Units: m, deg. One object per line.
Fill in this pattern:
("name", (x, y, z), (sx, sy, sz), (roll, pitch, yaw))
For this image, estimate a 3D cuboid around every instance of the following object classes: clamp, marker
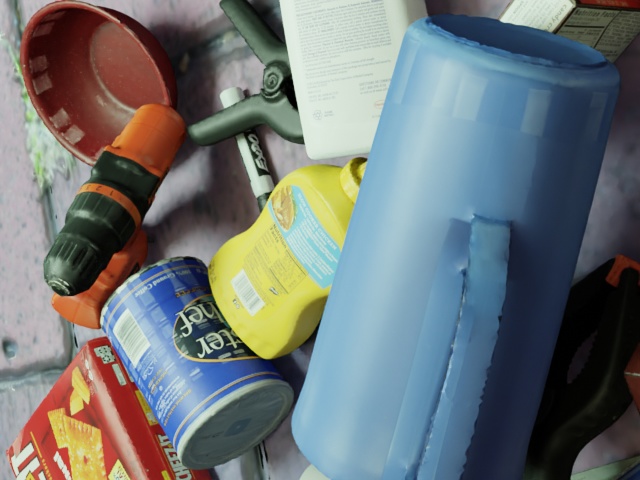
("clamp", (-0.033, -0.108, 0.808), (0.172, 0.039, 0.120), (30, 109, 37))
("marker", (-0.053, -0.065, 0.854), (0.020, 0.020, 0.121), (-31, 72, 42))
("clamp", (0.131, 0.101, 0.648), (0.210, 0.036, 0.165), (-63, 25, 6))

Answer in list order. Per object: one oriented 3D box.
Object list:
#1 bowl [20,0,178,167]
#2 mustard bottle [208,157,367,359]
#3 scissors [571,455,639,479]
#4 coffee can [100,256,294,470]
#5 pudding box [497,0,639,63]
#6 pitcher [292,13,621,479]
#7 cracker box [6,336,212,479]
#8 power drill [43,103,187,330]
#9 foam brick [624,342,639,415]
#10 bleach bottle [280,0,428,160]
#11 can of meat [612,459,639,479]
("bowl", (-0.179, -0.139, 0.923), (0.162, 0.055, 0.162), (18, 129, 23))
("mustard bottle", (-0.005, 0.001, 0.784), (0.192, 0.058, 0.096), (-46, 67, 37))
("scissors", (0.127, 0.155, 0.699), (0.202, 0.016, 0.096), (-51, 60, 35))
("coffee can", (-0.100, 0.098, 0.859), (0.140, 0.102, 0.103), (52, 127, 28))
("pudding box", (0.128, -0.103, 0.619), (0.039, 0.089, 0.114), (53, 128, 26))
("pitcher", (0.072, 0.016, 0.551), (0.149, 0.144, 0.243), (32, 119, 40))
("cracker box", (-0.205, 0.211, 0.998), (0.214, 0.071, 0.164), (-48, 61, 38))
("power drill", (-0.175, 0.001, 0.870), (0.057, 0.184, 0.188), (29, 146, -3))
("foam brick", (0.204, 0.063, 0.559), (0.051, 0.078, 0.053), (6, 137, 45))
("bleach bottle", (0.021, -0.183, 0.697), (0.103, 0.068, 0.251), (-7, 97, 18))
("can of meat", (0.208, 0.159, 0.586), (0.102, 0.057, 0.084), (54, 125, 20))
